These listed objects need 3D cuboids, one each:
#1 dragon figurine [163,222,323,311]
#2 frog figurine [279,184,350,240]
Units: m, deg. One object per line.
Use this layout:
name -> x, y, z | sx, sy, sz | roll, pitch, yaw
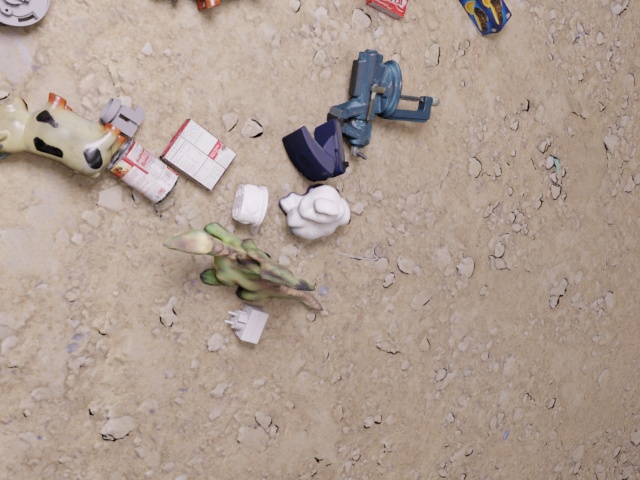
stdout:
dragon figurine -> -0.100, 0.071, 0.953 | 0.407, 0.243, 0.123 | 27, 83, -28
frog figurine -> 0.003, -0.052, 1.028 | 0.137, 0.160, 0.122 | 1, 102, -29
